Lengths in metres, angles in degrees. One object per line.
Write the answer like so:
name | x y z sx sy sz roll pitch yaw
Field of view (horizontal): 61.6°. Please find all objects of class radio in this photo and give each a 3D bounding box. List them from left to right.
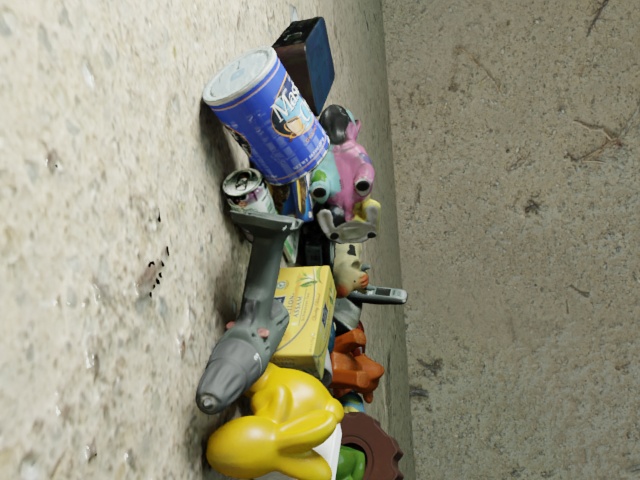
radio | -0.029 -0.324 1.002 0.230 0.073 0.130 -77 157 -54

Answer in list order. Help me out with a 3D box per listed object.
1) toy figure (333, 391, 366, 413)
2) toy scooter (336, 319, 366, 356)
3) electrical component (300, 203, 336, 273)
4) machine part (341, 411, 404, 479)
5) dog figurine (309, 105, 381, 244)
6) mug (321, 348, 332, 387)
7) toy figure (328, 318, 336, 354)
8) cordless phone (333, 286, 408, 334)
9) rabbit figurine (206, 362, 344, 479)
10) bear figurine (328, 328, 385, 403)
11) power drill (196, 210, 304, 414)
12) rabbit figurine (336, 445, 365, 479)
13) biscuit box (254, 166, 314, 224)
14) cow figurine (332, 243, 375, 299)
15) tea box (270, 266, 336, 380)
toy figure | 0.052 0.383 1.134 0.180 0.089 0.082 -87 153 -60
toy scooter | 0.071 0.235 1.251 0.135 0.075 0.183 -62 149 -63
electrical component | -0.002 -0.003 1.020 0.134 0.058 0.114 -79 166 -56
machine part | 0.059 0.395 0.959 0.056 0.179 0.179 59 31 -54
dog figurine | 0.040 -0.124 0.938 0.219 0.109 0.191 -92 169 -45
mug | -0.018 0.195 0.900 0.107 0.081 0.109 -92 166 -47
toy figure | -0.003 0.139 1.010 0.064 0.058 0.154 -12 99 -63
cordless phone | 0.087 0.138 1.117 0.146 0.184 0.088 -60 148 -66
rabbit figurine | -0.055 0.237 0.648 0.173 0.163 0.121 -7 105 -58
bear figurine | 0.080 0.264 1.089 0.195 0.132 0.120 29 51 -42
power drill | -0.077 0.070 0.635 0.232 0.086 0.207 -28 123 -78
rabbit figurine | -0.007 0.398 0.823 0.159 0.121 0.170 66 39 -70
biscuit box | -0.062 -0.120 0.798 0.063 0.059 0.202 -15 95 -68
cow figurine | 0.049 0.052 1.104 0.195 0.127 0.085 -74 154 -58
tea box | -0.036 0.122 0.808 0.170 0.098 0.068 -81 162 -45
